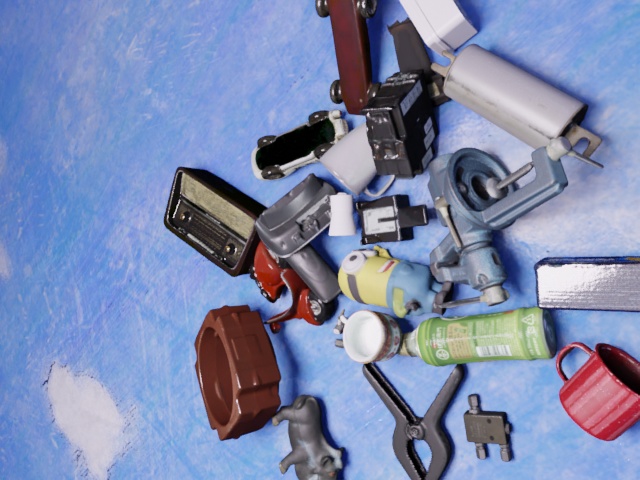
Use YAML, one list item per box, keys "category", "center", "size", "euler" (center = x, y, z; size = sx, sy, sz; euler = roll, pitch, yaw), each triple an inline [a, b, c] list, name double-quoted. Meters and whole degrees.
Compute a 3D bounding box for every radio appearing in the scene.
- category: "radio"
  center: [-0.192, -0.035, 1.014]
  size: [0.230, 0.073, 0.131]
  euler: [33, 110, 29]

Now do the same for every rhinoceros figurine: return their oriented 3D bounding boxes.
- category: "rhinoceros figurine"
  center: [-0.011, 0.361, 0.924]
  size: [0.112, 0.073, 0.190]
  euler: [-21, 79, 23]

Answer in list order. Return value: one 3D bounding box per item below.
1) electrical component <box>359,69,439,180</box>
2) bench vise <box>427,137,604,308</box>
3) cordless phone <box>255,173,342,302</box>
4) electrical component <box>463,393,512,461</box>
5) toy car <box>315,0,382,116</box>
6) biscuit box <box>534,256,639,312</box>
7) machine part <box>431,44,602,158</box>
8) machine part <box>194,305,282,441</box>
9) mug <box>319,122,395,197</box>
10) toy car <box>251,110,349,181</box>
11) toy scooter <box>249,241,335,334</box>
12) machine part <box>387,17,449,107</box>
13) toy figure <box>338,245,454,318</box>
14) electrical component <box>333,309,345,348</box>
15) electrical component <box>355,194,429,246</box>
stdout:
- category: "electrical component"
  center: [0.116, -0.154, 0.756]
  size: [0.058, 0.115, 0.134]
  euler: [6, 132, 36]
- category: "bench vise"
  center: [0.223, -0.037, 0.682]
  size: [0.240, 0.129, 0.223]
  euler: [-42, 46, 53]
- category: "cordless phone"
  center: [-0.001, -0.003, 0.876]
  size: [0.146, 0.089, 0.184]
  euler: [-40, 90, -11]
- category: "electrical component"
  center: [0.240, 0.267, 0.768]
  size: [0.063, 0.021, 0.094]
  euler: [-11, 86, 34]
- category: "toy car"
  center: [0.051, -0.284, 0.809]
  size: [0.089, 0.053, 0.201]
  euler: [11, 133, 29]
- category: "biscuit box"
  center: [0.367, 0.051, 0.643]
  size: [0.203, 0.059, 0.062]
  euler: [-2, 93, 34]
- category: "machine part"
  center: [0.249, -0.183, 0.696]
  size: [0.243, 0.079, 0.079]
  euler: [40, 114, 25]
- category: "machine part"
  center: [-0.149, 0.232, 0.952]
  size: [0.201, 0.087, 0.201]
  euler: [-57, 48, 44]
- category: "mug"
  center: [0.072, -0.124, 0.822]
  size: [0.109, 0.081, 0.107]
  euler: [40, 96, -7]
- category: "toy car"
  center: [-0.036, -0.157, 0.911]
  size: [0.202, 0.056, 0.073]
  euler: [-17, 78, 33]
- category: "toy scooter"
  center: [-0.067, 0.089, 0.939]
  size: [0.135, 0.075, 0.184]
  euler: [-45, 74, 30]
- category: "machine part"
  center: [0.139, -0.256, 0.789]
  size: [0.084, 0.039, 0.138]
  euler: [-20, 93, 42]
- category: "toy figure"
  center: [0.109, 0.069, 0.811]
  size: [0.180, 0.082, 0.089]
  euler: [18, 105, 29]
- category: "electrical component"
  center: [0.067, 0.153, 0.866]
  size: [0.102, 0.045, 0.078]
  euler: [15, 100, 33]
- category: "electrical component"
  center: [0.115, -0.033, 0.818]
  size: [0.119, 0.047, 0.074]
  euler: [-12, 87, 34]
